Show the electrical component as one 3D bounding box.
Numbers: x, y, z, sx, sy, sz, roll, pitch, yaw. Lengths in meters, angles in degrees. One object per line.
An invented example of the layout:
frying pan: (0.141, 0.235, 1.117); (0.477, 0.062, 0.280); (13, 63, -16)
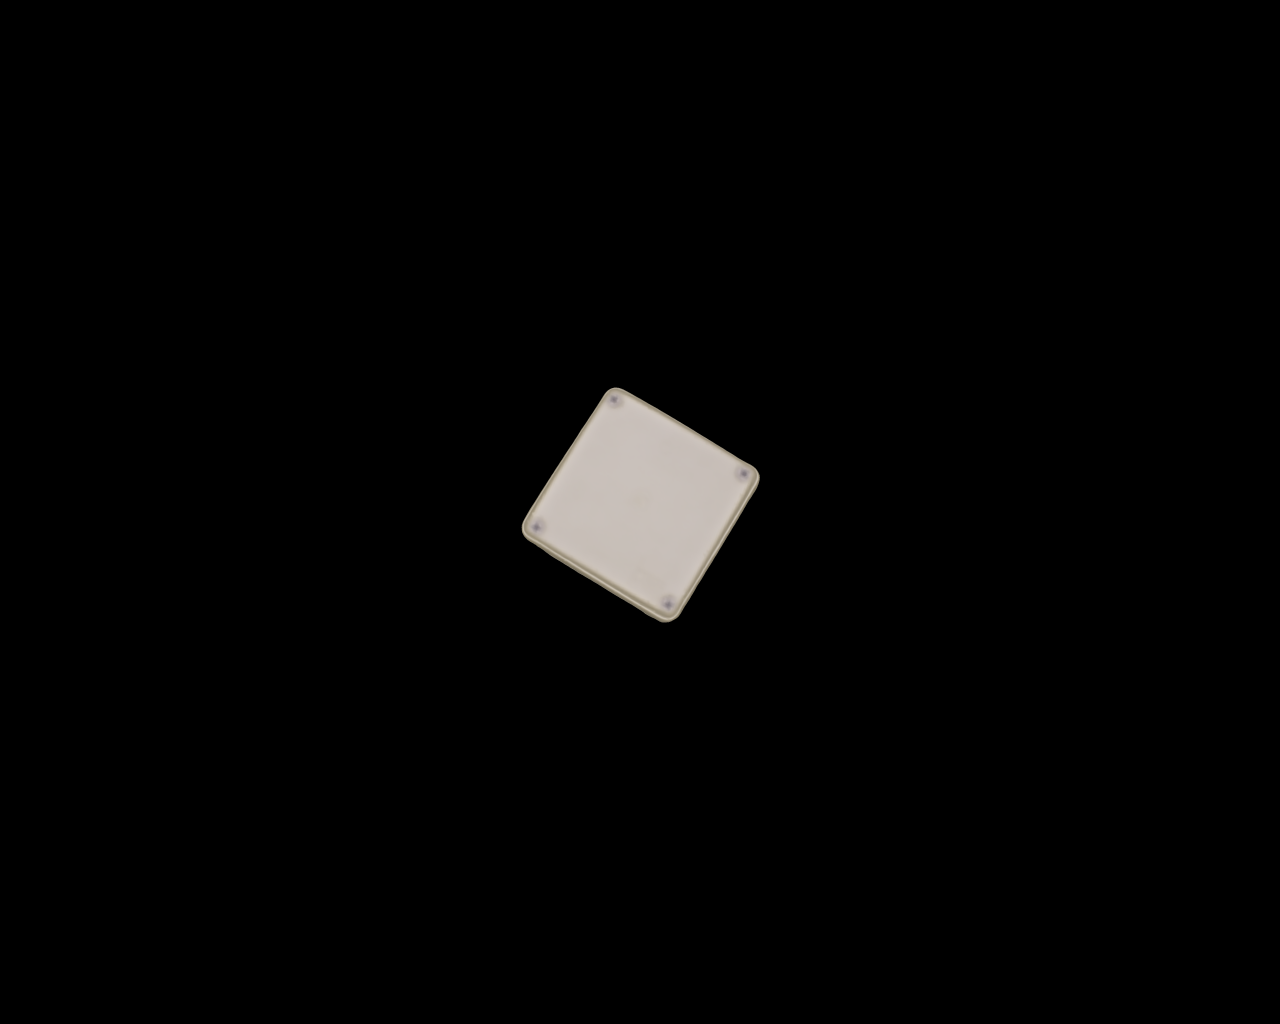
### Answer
electrical component: (0.001, -0.003, 0.650); (0.109, 0.109, 0.056); (31, -7, 5)
